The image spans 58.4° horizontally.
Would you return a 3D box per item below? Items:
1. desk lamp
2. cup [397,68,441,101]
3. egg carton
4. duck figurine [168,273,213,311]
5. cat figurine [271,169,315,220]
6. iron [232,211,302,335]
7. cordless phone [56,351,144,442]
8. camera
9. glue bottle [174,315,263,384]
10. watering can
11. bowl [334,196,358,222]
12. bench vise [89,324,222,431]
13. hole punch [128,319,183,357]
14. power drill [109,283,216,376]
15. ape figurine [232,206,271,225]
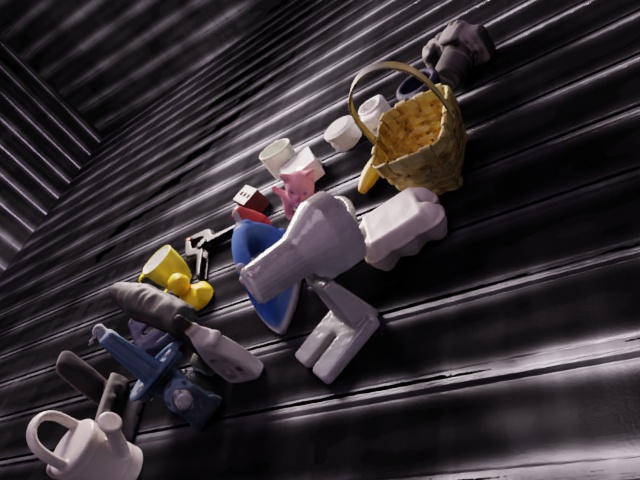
[{"bbox_3d":[-0.003,0.065,0.840,0.203,0.214,0.117,-50,31,-12],"label":"desk lamp"},{"bbox_3d":[0.212,-0.272,1.137,0.091,0.095,0.118,-24,35,29],"label":"cup"},{"bbox_3d":[0.133,-0.020,0.934,0.150,0.070,0.107,-34,31,15],"label":"egg carton"},{"bbox_3d":[-0.292,0.108,1.256,0.104,0.086,0.077,-5,47,47],"label":"duck figurine"},{"bbox_3d":[-0.051,-0.105,1.211,0.127,0.118,0.067,-6,46,46],"label":"cat figurine"},{"bbox_3d":[-0.116,0.050,1.067,0.118,0.142,0.258,-35,31,14],"label":"iron"},{"bbox_3d":[-0.432,0.303,1.072,0.094,0.185,0.147,-33,31,16],"label":"cordless phone"},{"bbox_3d":[0.272,-0.383,1.202,0.142,0.101,0.137,-4,48,48],"label":"camera"},{"bbox_3d":[-0.174,0.176,0.942,0.078,0.173,0.037,-19,38,35],"label":"glue bottle"},{"bbox_3d":[-0.398,0.349,0.964,0.173,0.194,0.100,-45,30,-4],"label":"watering can"},{"bbox_3d":[0.010,0.004,1.044,0.167,0.075,0.167,-30,32,22],"label":"bowl"},{"bbox_3d":[-0.272,0.214,0.963,0.206,0.220,0.121,-9,44,44],"label":"bench vise"},{"bbox_3d":[-0.341,0.189,1.205,0.108,0.091,0.101,-39,30,7],"label":"hole punch"},{"bbox_3d":[-0.266,0.156,1.041,0.228,0.209,0.076,1,51,50],"label":"power drill"},{"bbox_3d":[-0.161,-0.041,1.286,0.076,0.092,0.078,-20,37,33],"label":"ape figurine"}]
